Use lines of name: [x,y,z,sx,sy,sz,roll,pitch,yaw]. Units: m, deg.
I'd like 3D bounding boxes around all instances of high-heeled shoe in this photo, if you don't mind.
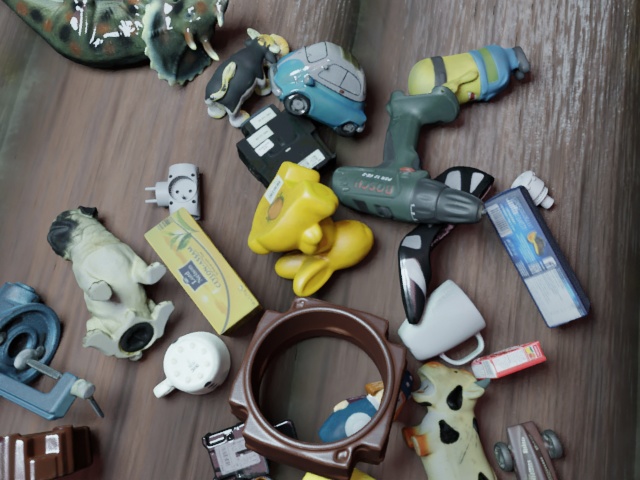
high-heeled shoe: [0.184,0.003,0.766,0.145,0.086,0.249,-2,63,9]

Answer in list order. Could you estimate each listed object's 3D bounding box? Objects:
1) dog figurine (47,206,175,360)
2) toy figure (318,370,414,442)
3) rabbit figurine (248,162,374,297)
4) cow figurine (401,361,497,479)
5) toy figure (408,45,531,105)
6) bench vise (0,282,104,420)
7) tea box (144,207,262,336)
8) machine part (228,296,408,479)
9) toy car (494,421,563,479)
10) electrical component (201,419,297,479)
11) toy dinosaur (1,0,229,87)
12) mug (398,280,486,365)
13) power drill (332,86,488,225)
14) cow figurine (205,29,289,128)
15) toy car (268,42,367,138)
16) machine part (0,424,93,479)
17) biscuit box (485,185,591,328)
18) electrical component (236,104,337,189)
dog figurine: [-0.302,0.059,0.747,0.191,0.121,0.172,32,118,38]
toy figure: [0.070,0.234,0.736,0.154,0.058,0.064,-36,121,-11]
rabbit figurine: [-0.002,-0.002,0.744,0.173,0.122,0.162,22,99,-34]
cow figurine: [0.179,0.258,0.718,0.127,0.085,0.195,-18,85,-14]
toy figure: [0.227,-0.254,0.838,0.180,0.082,0.089,-20,60,0]
bench vise: [-0.397,0.171,0.680,0.241,0.128,0.223,16,57,19]
tea box: [-0.157,0.047,0.742,0.068,0.098,0.169,-37,84,-10]
machine part: [0.000,0.183,0.686,0.202,0.087,0.201,15,57,11]
toy car: [0.302,0.351,0.724,0.089,0.053,0.202,-11,80,-2]
electrical component: [-0.091,0.278,0.720,0.119,0.047,0.075,-14,80,-5]
toy dinosaur: [-0.323,-0.326,0.810,0.405,0.131,0.192,-3,77,2]
mug: [0.171,0.128,0.757,0.107,0.081,0.109,-34,97,1]
power drill: [0.141,-0.116,0.767,0.232,0.086,0.207,5,68,33]
cow figurine: [-0.110,-0.260,0.811,0.068,0.098,0.167,31,78,10]
toy car: [0.012,-0.227,0.778,0.161,0.103,0.109,22,39,-23]
machine part: [-0.370,0.263,0.648,0.179,0.179,0.056,-8,75,-5]
biscuit box: [0.312,0.020,0.774,0.059,0.063,0.202,-30,83,31]
electrical component: [-0.057,-0.137,0.807,0.115,0.058,0.134,-36,82,-12]
